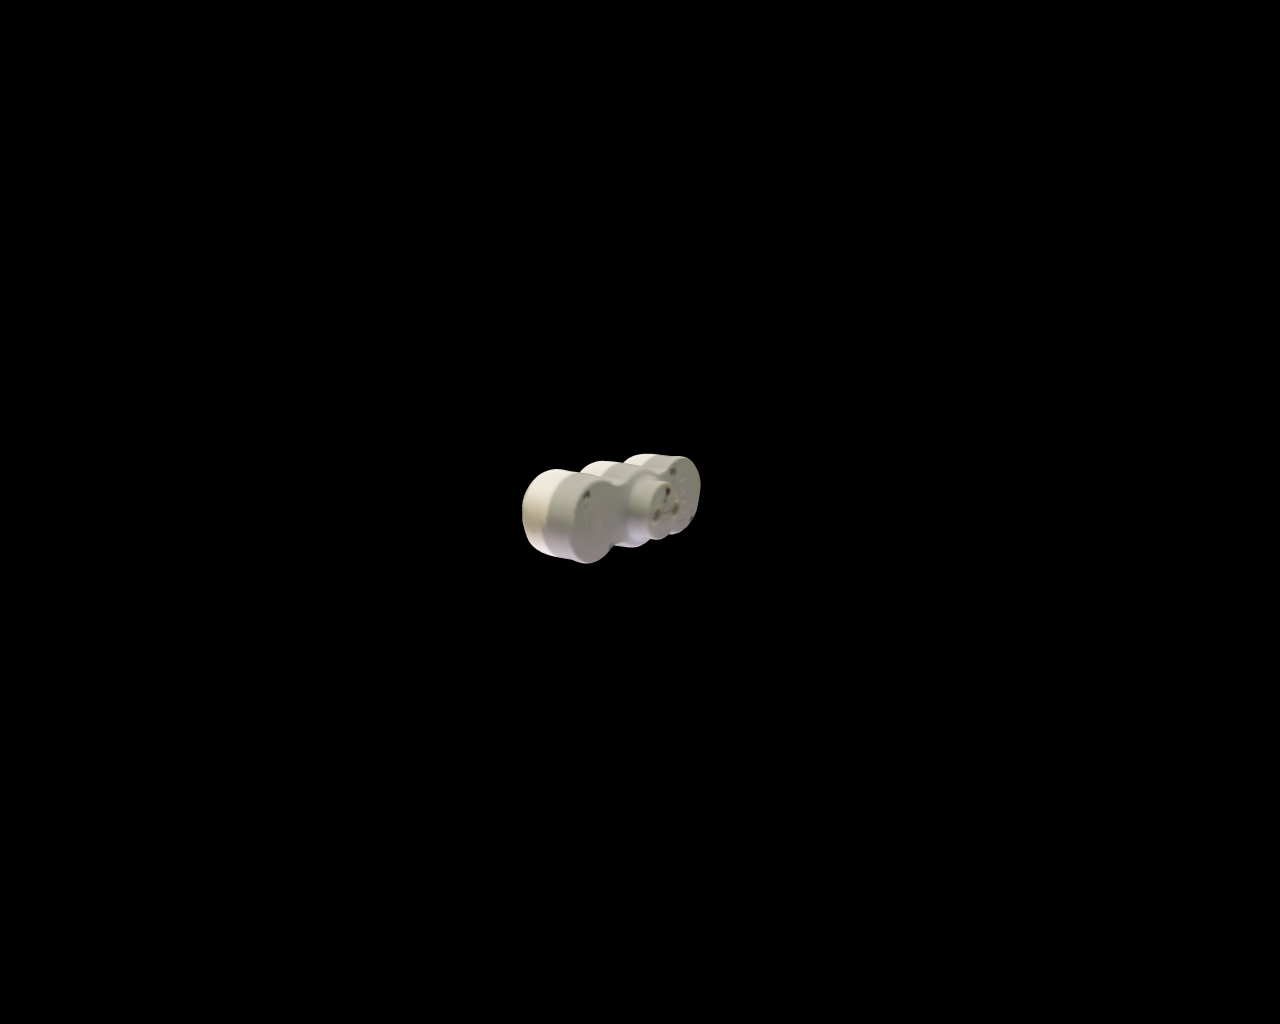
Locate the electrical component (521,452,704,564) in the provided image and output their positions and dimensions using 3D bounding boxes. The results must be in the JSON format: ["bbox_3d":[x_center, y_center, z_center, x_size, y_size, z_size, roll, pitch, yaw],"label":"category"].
[{"bbox_3d":[0.001,-0.003,0.650,0.074,0.052,0.138,8,14,35],"label":"electrical component"}]
